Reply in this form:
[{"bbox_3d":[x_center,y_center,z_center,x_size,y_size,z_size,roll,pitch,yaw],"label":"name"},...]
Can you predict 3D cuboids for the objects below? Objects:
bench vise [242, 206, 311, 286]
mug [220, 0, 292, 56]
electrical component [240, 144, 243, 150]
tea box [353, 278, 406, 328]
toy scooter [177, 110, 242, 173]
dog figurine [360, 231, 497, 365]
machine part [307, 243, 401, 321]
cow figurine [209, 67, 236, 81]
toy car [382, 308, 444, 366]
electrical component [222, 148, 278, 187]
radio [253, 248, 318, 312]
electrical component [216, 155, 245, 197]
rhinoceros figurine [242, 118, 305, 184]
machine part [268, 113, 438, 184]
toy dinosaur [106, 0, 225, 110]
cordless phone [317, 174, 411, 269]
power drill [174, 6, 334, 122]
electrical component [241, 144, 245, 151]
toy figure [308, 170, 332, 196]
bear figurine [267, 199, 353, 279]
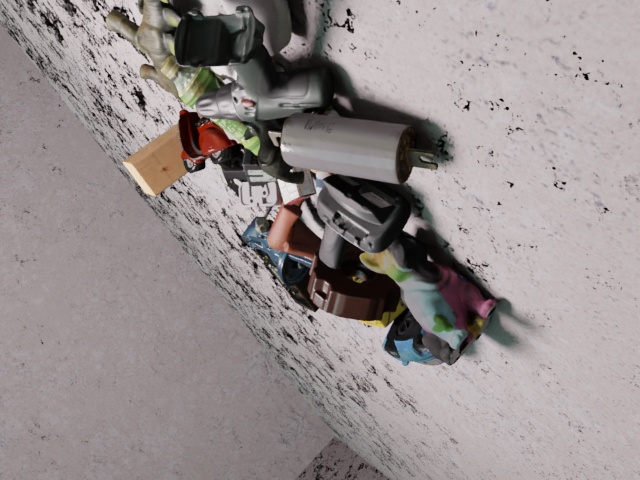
[{"bbox_3d":[-0.054,0.031,1.220,0.241,0.129,0.223,23,146,29],"label":"bench vise"},{"bbox_3d":[-0.088,-0.302,0.712,0.110,0.081,0.107,32,163,31],"label":"mug"},{"bbox_3d":[-0.195,-0.224,1.177,0.094,0.021,0.063,44,161,9],"label":"electrical component"},{"bbox_3d":[0.101,0.120,1.108,0.098,0.068,0.169,50,169,-2],"label":"tea box"},{"bbox_3d":[-0.246,-0.220,1.138,0.184,0.075,0.135,-7,103,43],"label":"toy scooter"},{"bbox_3d":[0.167,0.081,0.871,0.219,0.108,0.191,44,164,24],"label":"dog figurine"},{"bbox_3d":[0.063,0.068,0.957,0.180,0.179,0.056,36,133,31],"label":"machine part"},{"bbox_3d":[-0.132,-0.281,0.864,0.167,0.068,0.098,42,166,25],"label":"cow figurine"},{"bbox_3d":[0.201,0.187,1.018,0.103,0.109,0.162,38,155,-16],"label":"toy car"},{"bbox_3d":[-0.128,-0.142,1.057,0.119,0.048,0.074,-1,148,8],"label":"electrical component"},{"bbox_3d":[-0.076,0.079,1.429,0.229,0.073,0.131,56,159,-22],"label":"radio"},{"bbox_3d":[-0.175,-0.142,1.241,0.134,0.058,0.114,39,161,23],"label":"electrical component"},{"bbox_3d":[-0.071,-0.166,0.861,0.190,0.112,0.073,-103,24,-43],"label":"rhinoceros figurine"},{"bbox_3d":[0.037,-0.124,0.712,0.244,0.079,0.079,14,146,25],"label":"machine part"},{"bbox_3d":[-0.276,-0.361,0.978,0.199,0.105,0.471,35,167,14],"label":"toy dinosaur"},{"bbox_3d":[0.053,-0.010,0.858,0.147,0.089,0.184,37,132,30],"label":"cordless phone"},{"bbox_3d":[-0.109,-0.216,0.721,0.232,0.086,0.207,2,165,18],"label":"power drill"},{"bbox_3d":[-0.130,-0.168,1.121,0.102,0.045,0.078,75,176,-48],"label":"electrical component"},{"bbox_3d":[0.014,-0.110,0.903,0.064,0.058,0.154,-7,132,20],"label":"toy figure"},{"bbox_3d":[-0.004,0.000,1.096,0.196,0.120,0.131,23,116,-4],"label":"bear figurine"}]
